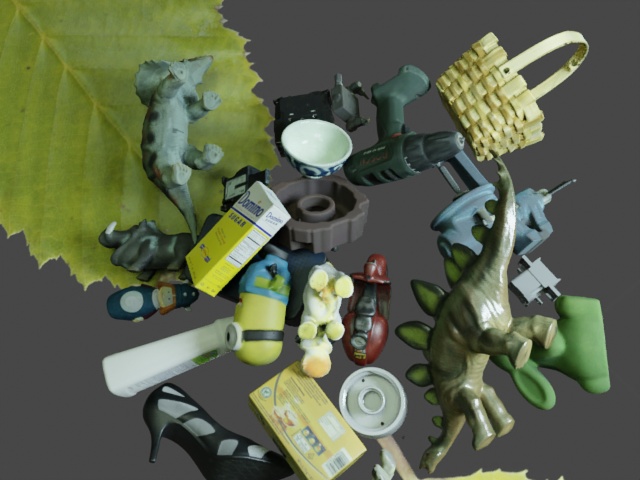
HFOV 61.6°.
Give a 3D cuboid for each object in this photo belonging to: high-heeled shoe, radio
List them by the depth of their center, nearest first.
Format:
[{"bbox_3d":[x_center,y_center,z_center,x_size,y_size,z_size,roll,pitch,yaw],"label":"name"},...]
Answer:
[{"bbox_3d":[-0.160,0.302,0.854,0.249,0.086,0.145,12,32,-9],"label":"high-heeled shoe"},{"bbox_3d":[-0.108,0.052,0.920,0.230,0.073,0.131,19,74,17],"label":"radio"}]

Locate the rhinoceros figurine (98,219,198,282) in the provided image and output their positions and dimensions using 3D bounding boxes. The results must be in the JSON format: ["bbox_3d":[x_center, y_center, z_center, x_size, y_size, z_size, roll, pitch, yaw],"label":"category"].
[{"bbox_3d":[-0.307,0.014,0.965,0.190,0.073,0.112,5,72,11],"label":"rhinoceros figurine"}]

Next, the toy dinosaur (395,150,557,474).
[{"bbox_3d":[0.216,0.116,0.761,0.199,0.105,0.470,28,105,39],"label":"toy dinosaur"}]

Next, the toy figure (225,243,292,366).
[{"bbox_3d":[-0.086,0.099,0.816,0.089,0.082,0.180,12,71,15],"label":"toy figure"}]

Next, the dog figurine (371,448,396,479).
[{"bbox_3d":[0.061,0.418,0.752,0.190,0.121,0.172,-44,66,7],"label":"dog figurine"}]

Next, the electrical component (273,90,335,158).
[{"bbox_3d":[-0.027,-0.209,1.012,0.115,0.058,0.134,-10,68,8],"label":"electrical component"}]

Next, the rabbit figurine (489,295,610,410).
[{"bbox_3d":[0.331,0.167,0.800,0.170,0.121,0.159,-6,75,26],"label":"rabbit figurine"}]

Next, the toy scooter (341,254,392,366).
[{"bbox_3d":[0.075,0.100,0.837,0.075,0.135,0.184,8,72,10],"label":"toy scooter"}]

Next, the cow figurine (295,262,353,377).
[{"bbox_3d":[-0.002,0.120,0.827,0.068,0.098,0.167,11,98,-9],"label":"cow figurine"}]

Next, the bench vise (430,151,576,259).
[{"bbox_3d":[0.260,-0.075,0.884,0.224,0.128,0.241,-30,72,-6],"label":"bench vise"}]

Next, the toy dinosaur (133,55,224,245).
[{"bbox_3d":[-0.280,-0.188,1.010,0.192,0.131,0.404,-8,74,48],"label":"toy dinosaur"}]

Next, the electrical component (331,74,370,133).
[{"bbox_3d":[0.059,-0.257,1.012,0.045,0.078,0.102,-15,60,29],"label":"electrical component"}]

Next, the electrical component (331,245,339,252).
[{"bbox_3d":[-0.002,-0.003,0.928,0.094,0.063,0.021,20,108,27],"label":"electrical component"}]

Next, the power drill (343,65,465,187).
[{"bbox_3d":[0.145,-0.191,0.909,0.232,0.086,0.207,-21,55,42],"label":"power drill"}]

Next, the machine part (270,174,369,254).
[{"bbox_3d":[-0.008,-0.046,0.904,0.179,0.056,0.179,0,36,0],"label":"machine part"}]

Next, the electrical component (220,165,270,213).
[{"bbox_3d":[-0.124,-0.093,0.962,0.119,0.047,0.075,-19,63,33],"label":"electrical component"}]

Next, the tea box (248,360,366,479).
[{"bbox_3d":[-0.023,0.281,0.809,0.098,0.068,0.170,-30,65,-23],"label":"tea box"}]

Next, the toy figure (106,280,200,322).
[{"bbox_3d":[-0.290,0.106,0.939,0.155,0.058,0.064,-10,107,4],"label":"toy figure"}]
